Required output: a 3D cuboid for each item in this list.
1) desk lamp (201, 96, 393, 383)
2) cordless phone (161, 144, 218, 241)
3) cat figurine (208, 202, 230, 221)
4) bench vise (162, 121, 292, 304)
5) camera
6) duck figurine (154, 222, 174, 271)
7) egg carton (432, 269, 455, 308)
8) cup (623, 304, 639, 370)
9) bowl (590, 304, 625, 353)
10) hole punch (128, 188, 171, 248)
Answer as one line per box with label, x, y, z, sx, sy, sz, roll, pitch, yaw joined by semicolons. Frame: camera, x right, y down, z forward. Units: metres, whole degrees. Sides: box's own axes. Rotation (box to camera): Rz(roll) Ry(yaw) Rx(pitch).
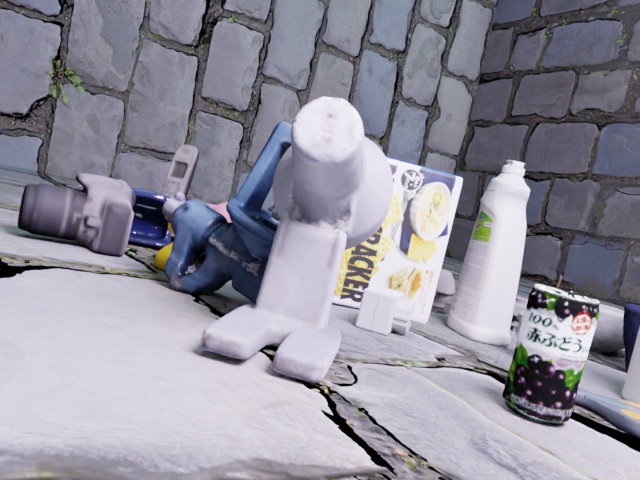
desk lamp;-0.004;-0.009;0.508;0.118;0.213;0.203;14;3;6
cordless phone;-0.241;-0.084;1.079;0.147;0.185;0.094;14;4;21
cat figurine;-0.134;-0.014;0.918;0.127;0.118;0.067;16;4;38
bench vise;-0.080;-0.037;0.629;0.207;0.220;0.121;13;3;2
camera;-0.335;-0.045;0.789;0.137;0.101;0.142;11;4;-31
duck figurine;-0.167;0.003;0.778;0.105;0.086;0.077;10;5;-43
egg carton;0.162;0.075;1.012;0.151;0.069;0.107;11;4;-34
cup;0.472;0.148;0.786;0.117;0.095;0.092;15;4;32
bowl;0.451;0.143;0.954;0.167;0.075;0.167;13;3;-1
hole punch;-0.292;-0.039;0.944;0.109;0.091;0.101;12;3;-17
